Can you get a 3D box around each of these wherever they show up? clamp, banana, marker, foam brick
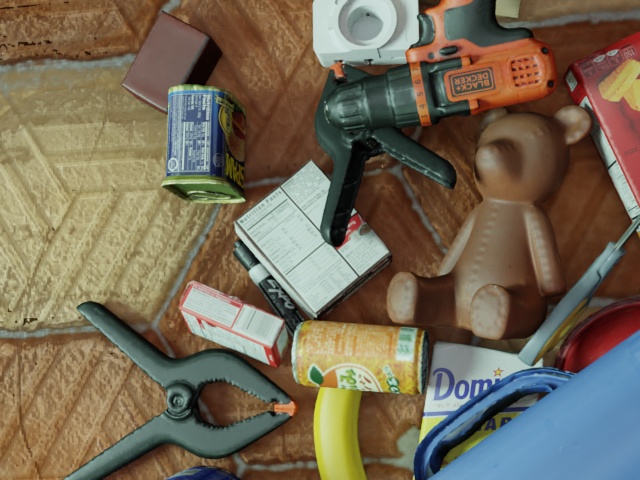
[{"bbox_3d":[0.048,-0.084,0.888,0.120,0.039,0.171,-16,60,16],"label":"clamp"},{"bbox_3d":[0.030,0.180,0.901,0.070,0.037,0.198,-3,84,9],"label":"banana"},{"bbox_3d":[-0.038,0.050,0.932,0.020,0.020,0.121,-36,81,3],"label":"marker"},{"bbox_3d":[-0.125,0.130,0.928,0.210,0.036,0.164,-4,83,5],"label":"clamp"},{"bbox_3d":[-0.131,-0.152,0.947,0.051,0.053,0.078,28,88,9],"label":"foam brick"}]

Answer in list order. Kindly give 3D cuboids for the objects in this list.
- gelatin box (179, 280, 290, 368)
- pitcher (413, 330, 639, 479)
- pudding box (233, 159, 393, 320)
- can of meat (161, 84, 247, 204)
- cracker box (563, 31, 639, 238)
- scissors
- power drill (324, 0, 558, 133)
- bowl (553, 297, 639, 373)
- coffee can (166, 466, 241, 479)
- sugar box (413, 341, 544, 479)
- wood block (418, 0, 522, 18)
[{"bbox_3d":[-0.072,0.072,0.906,0.089,0.073,0.030,22,72,10],"label":"gelatin box"},{"bbox_3d":[0.184,0.163,0.779,0.243,0.145,0.149,-41,87,9],"label":"pitcher"},{"bbox_3d":[-0.006,0.001,0.916,0.090,0.039,0.113,-39,78,-9],"label":"pudding box"},{"bbox_3d":[-0.097,-0.080,0.912,0.057,0.102,0.084,0,83,9],"label":"can of meat"},{"bbox_3d":[0.319,-0.080,0.868,0.164,0.072,0.214,-24,83,6],"label":"cracker box"},{"bbox_3d":[0.227,0.022,0.851,0.016,0.096,0.202,40,88,17],"label":"scissors"},{"bbox_3d":[0.081,-0.184,0.834,0.184,0.057,0.187,-10,97,7],"label":"power drill"},{"bbox_3d":[0.263,0.128,0.847,0.162,0.055,0.162,2,96,16],"label":"bowl"},{"bbox_3d":[-0.109,0.242,0.863,0.103,0.140,0.103,-1,85,8],"label":"coffee can"},{"bbox_3d":[0.127,0.177,0.884,0.093,0.048,0.176,8,87,9],"label":"sugar box"},{"bbox_3d":[0.077,-0.260,0.909,0.206,0.090,0.090,11,86,9],"label":"wood block"}]
